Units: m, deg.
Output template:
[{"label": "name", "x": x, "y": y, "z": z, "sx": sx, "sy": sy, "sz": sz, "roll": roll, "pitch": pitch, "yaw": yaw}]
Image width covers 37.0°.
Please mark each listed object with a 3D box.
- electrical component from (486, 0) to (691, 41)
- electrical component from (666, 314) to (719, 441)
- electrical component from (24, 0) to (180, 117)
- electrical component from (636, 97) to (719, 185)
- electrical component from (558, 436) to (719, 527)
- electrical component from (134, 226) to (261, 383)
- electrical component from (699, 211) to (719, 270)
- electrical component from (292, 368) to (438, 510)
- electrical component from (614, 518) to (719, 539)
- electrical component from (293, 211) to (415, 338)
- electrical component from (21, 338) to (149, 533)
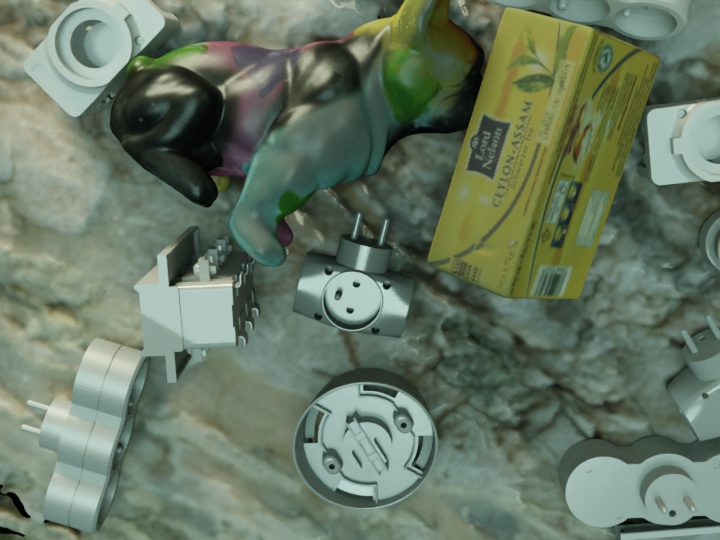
[{"label": "electrical component", "x": 0.147, "y": -0.202, "z": 0.690, "sx": 0.138, "sy": 0.052, "sz": 0.073, "roll": 13, "pitch": 76, "yaw": 0}, {"label": "electrical component", "x": 0.246, "y": 0.066, "z": 0.736, "sx": 0.077, "sy": 0.043, "sz": 0.079, "roll": -32, "pitch": 108, "yaw": 8}, {"label": "electrical component", "x": -0.171, "y": -0.149, "z": 0.712, "sx": 0.089, "sy": 0.055, "sz": 0.050, "roll": -44, "pitch": 96, "yaw": 9}, {"label": "electrical component", "x": 0.231, "y": -0.086, "z": 0.705, "sx": 0.089, "sy": 0.055, "sz": 0.050, "roll": -7, "pitch": 100, "yaw": 4}, {"label": "electrical component", "x": 0.211, "y": 0.151, "z": 0.741, "sx": 0.138, "sy": 0.073, "sz": 0.052, "roll": -2, "pitch": 100, "yaw": 3}, {"label": "electrical component", "x": -0.103, "y": 0.018, "z": 0.707, "sx": 0.063, "sy": 0.121, "sz": 0.078, "roll": -3, "pitch": 101, "yaw": 1}, {"label": "electrical component", "x": 0.254, "y": -0.017, "z": 0.717, "sx": 0.045, "sy": 0.055, "sz": 0.045, "roll": 0, "pitch": 100, "yaw": 2}, {"label": "electrical component", "x": 0.005, "y": 0.117, "z": 0.749, "sx": 0.099, "sy": 0.064, "sz": 0.099, "roll": 1, "pitch": 100, "yaw": 3}, {"label": "electrical component", "x": 0.247, "y": 0.216, "z": 0.753, "sx": 0.121, "sy": 0.078, "sz": 0.063, "roll": -5, "pitch": 130, "yaw": 4}, {"label": "electrical component", "x": 0.000, "y": 0.000, "z": 0.737, "sx": 0.077, "sy": 0.044, "sz": 0.079, "roll": 14, "pitch": 101, "yaw": 0}, {"label": "electrical component", "x": -0.204, "y": 0.113, "z": 0.764, "sx": 0.074, "sy": 0.052, "sz": 0.138, "roll": 17, "pitch": 101, "yaw": 0}]
